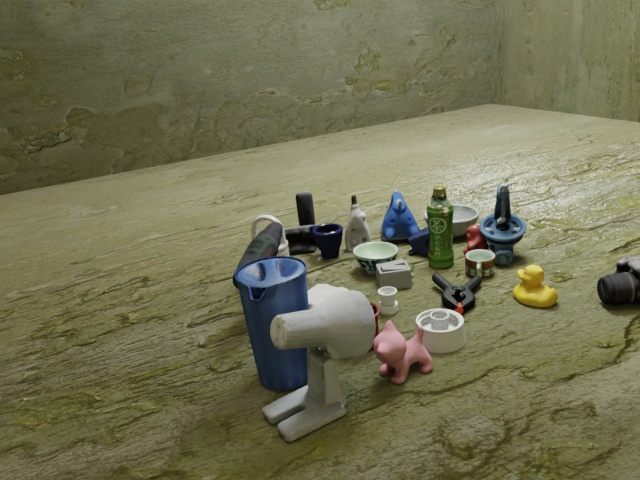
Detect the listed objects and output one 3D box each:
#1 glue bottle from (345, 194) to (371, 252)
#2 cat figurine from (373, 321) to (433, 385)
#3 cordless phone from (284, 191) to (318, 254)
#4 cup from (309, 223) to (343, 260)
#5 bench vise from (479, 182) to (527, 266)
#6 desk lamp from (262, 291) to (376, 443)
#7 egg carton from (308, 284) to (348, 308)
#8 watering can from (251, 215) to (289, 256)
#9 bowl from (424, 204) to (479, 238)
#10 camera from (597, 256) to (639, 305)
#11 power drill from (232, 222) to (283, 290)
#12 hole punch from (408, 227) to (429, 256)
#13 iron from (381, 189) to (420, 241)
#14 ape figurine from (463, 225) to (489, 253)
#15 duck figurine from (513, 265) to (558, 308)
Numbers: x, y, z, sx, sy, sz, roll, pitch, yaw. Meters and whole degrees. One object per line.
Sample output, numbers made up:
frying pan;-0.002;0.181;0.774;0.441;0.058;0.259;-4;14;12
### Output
glue bottle;0.108;-0.051;1.691;0.078;0.173;0.037;-5;21;4
cat figurine;0.152;0.206;1.093;0.128;0.118;0.067;-17;24;-27
cordless phone;-0.078;-0.056;1.737;0.147;0.185;0.094;-8;21;-6
cup;0.015;0.006;1.678;0.117;0.095;0.092;14;29;41
bench vise;0.483;-0.064;1.557;0.121;0.220;0.207;-7;21;-2
desk lamp;-0.003;0.207;1.001;0.204;0.214;0.117;-19;25;-30
egg carton;0.005;0.156;1.329;0.107;0.069;0.151;9;26;33
watering can;-0.133;0.029;1.520;0.101;0.194;0.173;-6;21;1
bowl;0.401;-0.051;1.749;0.167;0.075;0.167;-5;21;2
camera;0.688;0.090;1.272;0.137;0.101;0.143;-6;21;1
power drill;-0.130;0.088;1.348;0.075;0.208;0.230;1;22;17
hole punch;0.311;-0.009;1.643;0.100;0.091;0.109;11;27;37
iron;0.244;-0.091;1.800;0.118;0.141;0.258;-5;21;3
ape figurine;0.427;0.001;1.584;0.075;0.092;0.078;10;26;35
duck figurine;0.495;0.101;1.316;0.078;0.086;0.104;-20;25;-32
